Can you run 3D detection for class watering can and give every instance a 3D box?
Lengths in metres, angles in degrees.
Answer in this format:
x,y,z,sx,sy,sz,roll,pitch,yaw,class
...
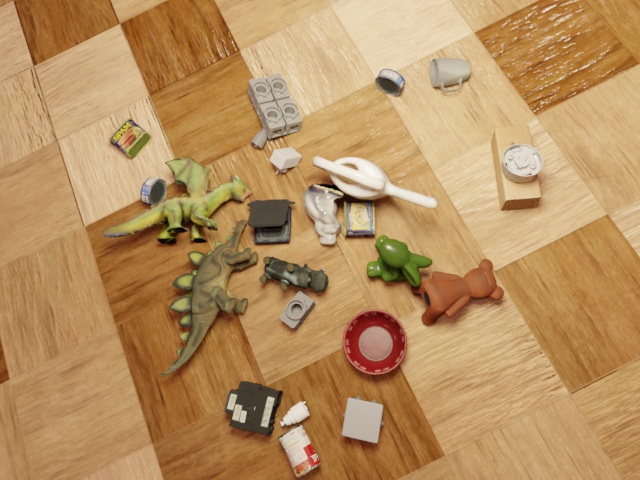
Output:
x,y,z,sx,sy,sz,roll,pitch,yaw,class
0.146,-0.147,1.361,0.349,0.103,0.225,23,8,14,watering can

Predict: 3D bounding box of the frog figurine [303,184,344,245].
x,y,z,sx,sy,sz,roll,pitch,yaw,class
0.004,-0.071,1.413,0.122,0.158,0.139,7,14,-28,frog figurine

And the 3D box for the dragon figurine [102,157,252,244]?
x,y,z,sx,sy,sz,roll,pitch,yaw,class
-0.402,-0.120,1.473,0.410,0.247,0.120,1,-19,-7,dragon figurine
